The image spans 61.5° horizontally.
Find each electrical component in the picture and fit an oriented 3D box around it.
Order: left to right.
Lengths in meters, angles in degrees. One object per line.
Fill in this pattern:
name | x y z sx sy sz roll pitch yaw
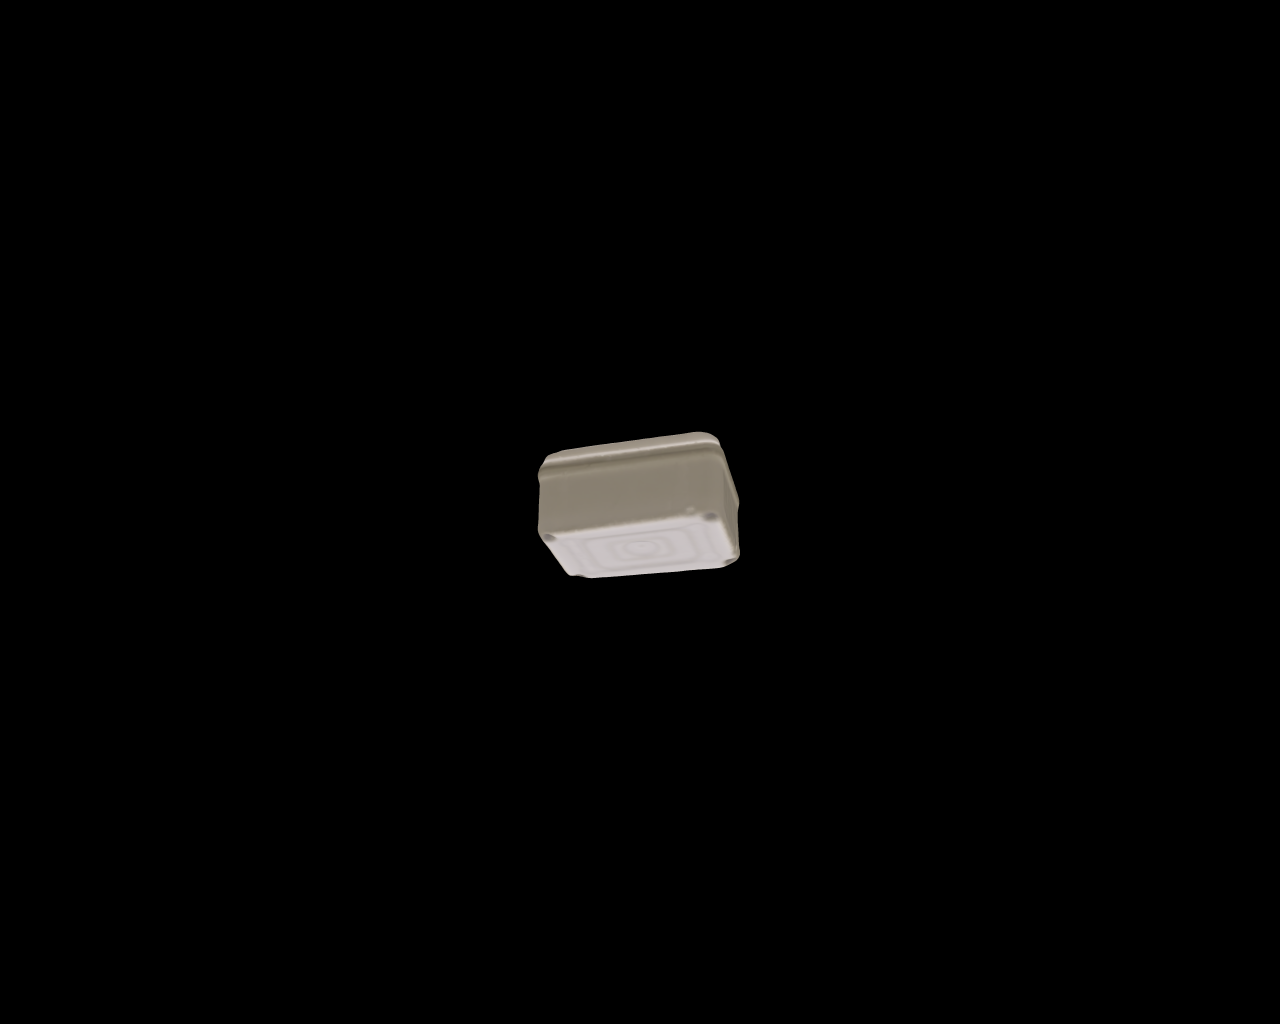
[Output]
electrical component | 0.001 -0.003 0.650 0.113 0.057 0.078 -6 -28 12
